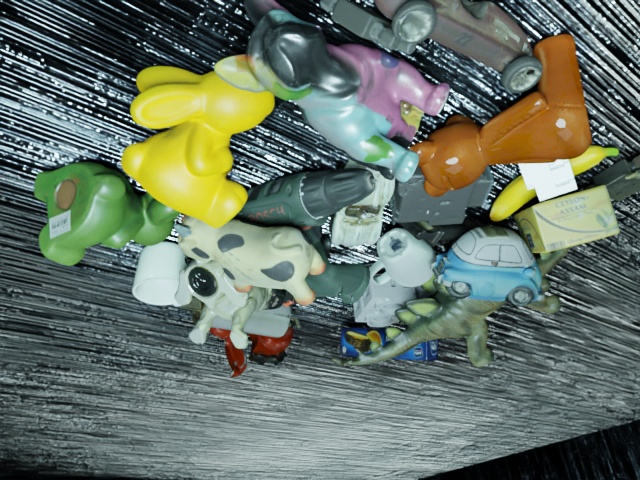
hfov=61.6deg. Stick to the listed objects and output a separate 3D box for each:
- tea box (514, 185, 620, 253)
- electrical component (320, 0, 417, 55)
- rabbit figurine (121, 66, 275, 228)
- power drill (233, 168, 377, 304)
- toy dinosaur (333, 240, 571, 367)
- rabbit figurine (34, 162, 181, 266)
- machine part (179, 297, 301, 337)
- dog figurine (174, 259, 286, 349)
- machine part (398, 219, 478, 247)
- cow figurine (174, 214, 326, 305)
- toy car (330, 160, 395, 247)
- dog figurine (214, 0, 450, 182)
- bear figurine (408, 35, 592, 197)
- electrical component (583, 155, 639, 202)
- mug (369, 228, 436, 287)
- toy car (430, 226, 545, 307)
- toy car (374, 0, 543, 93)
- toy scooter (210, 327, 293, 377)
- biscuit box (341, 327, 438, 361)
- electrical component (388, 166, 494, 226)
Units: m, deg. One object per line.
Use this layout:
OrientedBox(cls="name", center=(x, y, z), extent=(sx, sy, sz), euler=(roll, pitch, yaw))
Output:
OrientedBox(cls="tea box", center=(0.344, -0.025, 0.767), extent=(0.098, 0.068, 0.169), euler=(-16, 176, 10))
OrientedBox(cls="electrical component", center=(0.045, -0.206, 0.511), extent=(0.063, 0.094, 0.021), euler=(-16, 140, -55))
OrientedBox(cls="rabbit figurine", center=(-0.129, -0.125, 0.592), extent=(0.162, 0.122, 0.173), euler=(32, 118, -31))
OrientedBox(cls="power drill", center=(-0.002, -0.002, 0.731), extent=(0.232, 0.086, 0.207), euler=(-3, 139, 30))
OrientedBox(cls="toy dinosaur", center=(0.244, 0.114, 0.936), extent=(0.471, 0.105, 0.198), euler=(-40, 111, 10))
OrientedBox(cls="rabbit figurine", center=(-0.252, -0.045, 0.698), extent=(0.159, 0.121, 0.170), euler=(-29, 159, 20))
OrientedBox(cls="machine part", center=(-0.143, 0.130, 0.987), extent=(0.243, 0.079, 0.079), euler=(14, 142, -30))
OrientedBox(cls="dog figurine", center=(-0.127, 0.058, 0.852), extent=(0.121, 0.190, 0.172), euler=(12, 118, 17))
OrientedBox(cls="machine part", center=(0.183, -0.016, 0.826), extent=(0.139, 0.084, 0.039), euler=(3, 109, -33))
OrientedBox(cls="cow figurine", center=(-0.100, 0.009, 0.684), extent=(0.195, 0.085, 0.127), euler=(10, 144, 26))
OrientedBox(cls="toy car", center=(0.058, -0.046, 0.765), extent=(0.073, 0.056, 0.201), euler=(-1, 146, -7))
OrientedBox(cls="dog figurine", center=(0.010, -0.155, 0.547), extent=(0.219, 0.191, 0.108), euler=(27, 98, -7))
OrientedBox(cls="bear figurine", center=(0.203, -0.128, 0.623), extent=(0.196, 0.132, 0.120), euler=(-11, 148, 31))
OrientedBox(cls="electrical component", center=(0.437, -0.079, 0.785), extent=(0.078, 0.045, 0.102), euler=(24, 137, -36))
OrientedBox(cls="mug", center=(0.121, 0.027, 0.849), extent=(0.109, 0.081, 0.107), euler=(-29, 150, 12))
OrientedBox(cls="toy car", center=(0.251, 0.030, 0.791), extent=(0.162, 0.109, 0.102), euler=(7, 111, -2))
OrientedBox(cls="toy car", center=(0.136, -0.204, 0.505), extent=(0.202, 0.089, 0.053), euler=(13, 138, -27))
OrientedBox(cls="toy scooter", center=(-0.132, 0.205, 1.051), extent=(0.184, 0.135, 0.075), euler=(13, 141, -29))
OrientedBox(cls="biscuit box", center=(0.141, 0.212, 1.106), extent=(0.203, 0.062, 0.059), euler=(-5, 168, 35))
OrientedBox(cls="electrical component", center=(0.165, -0.073, 0.742), extent=(0.134, 0.058, 0.114), euler=(-4, 149, -1))
